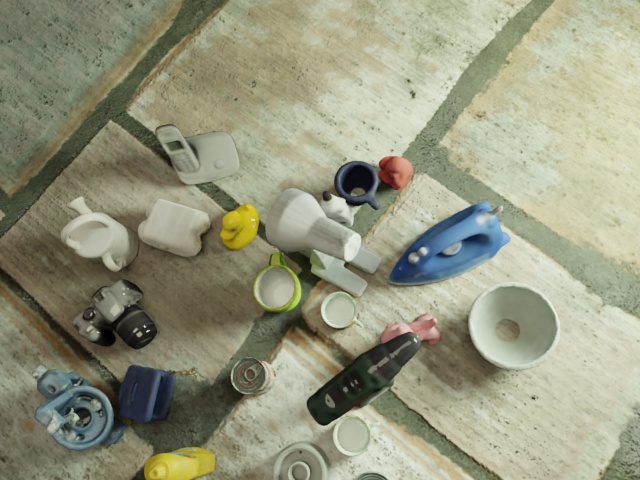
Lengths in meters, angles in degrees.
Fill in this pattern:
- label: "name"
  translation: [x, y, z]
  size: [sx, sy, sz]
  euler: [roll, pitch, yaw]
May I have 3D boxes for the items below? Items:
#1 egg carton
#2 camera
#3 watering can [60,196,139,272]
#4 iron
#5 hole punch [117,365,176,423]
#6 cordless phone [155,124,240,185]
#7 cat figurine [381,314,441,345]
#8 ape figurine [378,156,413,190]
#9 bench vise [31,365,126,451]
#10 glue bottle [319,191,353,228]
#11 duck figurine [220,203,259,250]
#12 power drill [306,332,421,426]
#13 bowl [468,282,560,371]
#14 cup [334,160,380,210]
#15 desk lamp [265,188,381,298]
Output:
- label: "egg carton"
  translation: [-0.318, -0.026, 1.245]
  size: [0.150, 0.069, 0.107]
  euler: [16, 77, 11]
- label: "camera"
  translation: [-0.417, 0.171, 1.186]
  size: [0.136, 0.101, 0.143]
  euler: [43, 84, 16]
- label: "watering can"
  translation: [-0.472, -0.011, 1.195]
  size: [0.172, 0.194, 0.101]
  euler: [33, 81, 15]
- label: "iron"
  translation: [0.246, 0.010, 1.124]
  size: [0.258, 0.141, 0.118]
  euler: [-29, 73, -1]
- label: "hole punch"
  translation: [-0.356, 0.309, 1.144]
  size: [0.101, 0.091, 0.109]
  euler: [7, 75, 9]
- label: "cordless phone"
  translation: [-0.261, -0.198, 1.226]
  size: [0.147, 0.185, 0.094]
  euler: [-15, 73, 3]
- label: "cat figurine"
  translation: [0.169, 0.182, 1.098]
  size: [0.128, 0.118, 0.067]
  euler: [-24, 72, 0]
- label: "ape figurine"
  translation: [0.159, -0.149, 1.206]
  size: [0.076, 0.092, 0.078]
  euler: [-13, 73, 4]
- label: "bench vise"
  translation: [-0.495, 0.325, 1.090]
  size: [0.207, 0.220, 0.121]
  euler: [20, 78, 12]
- label: "glue bottle"
  translation: [0.024, -0.065, 1.158]
  size: [0.078, 0.173, 0.037]
  euler: [1, 74, 8]
- label: "duck figurine"
  translation: [-0.177, -0.037, 1.221]
  size: [0.077, 0.086, 0.105]
  euler: [28, 80, 14]
- label: "power drill"
  translation: [0.084, 0.250, 1.042]
  size: [0.229, 0.208, 0.075]
  euler: [-36, 73, -4]
- label: "bowl"
  translation: [0.365, 0.168, 1.100]
  size: [0.167, 0.075, 0.167]
  euler: [-2, 74, 7]
- label: "cup"
  translation: [0.087, -0.099, 1.200]
  size: [0.092, 0.095, 0.117]
  euler: [-38, 73, -4]
- label: "desk lamp"
  translation: [0.010, 0.004, 1.119]
  size: [0.203, 0.214, 0.118]
  euler: [28, 80, 14]
